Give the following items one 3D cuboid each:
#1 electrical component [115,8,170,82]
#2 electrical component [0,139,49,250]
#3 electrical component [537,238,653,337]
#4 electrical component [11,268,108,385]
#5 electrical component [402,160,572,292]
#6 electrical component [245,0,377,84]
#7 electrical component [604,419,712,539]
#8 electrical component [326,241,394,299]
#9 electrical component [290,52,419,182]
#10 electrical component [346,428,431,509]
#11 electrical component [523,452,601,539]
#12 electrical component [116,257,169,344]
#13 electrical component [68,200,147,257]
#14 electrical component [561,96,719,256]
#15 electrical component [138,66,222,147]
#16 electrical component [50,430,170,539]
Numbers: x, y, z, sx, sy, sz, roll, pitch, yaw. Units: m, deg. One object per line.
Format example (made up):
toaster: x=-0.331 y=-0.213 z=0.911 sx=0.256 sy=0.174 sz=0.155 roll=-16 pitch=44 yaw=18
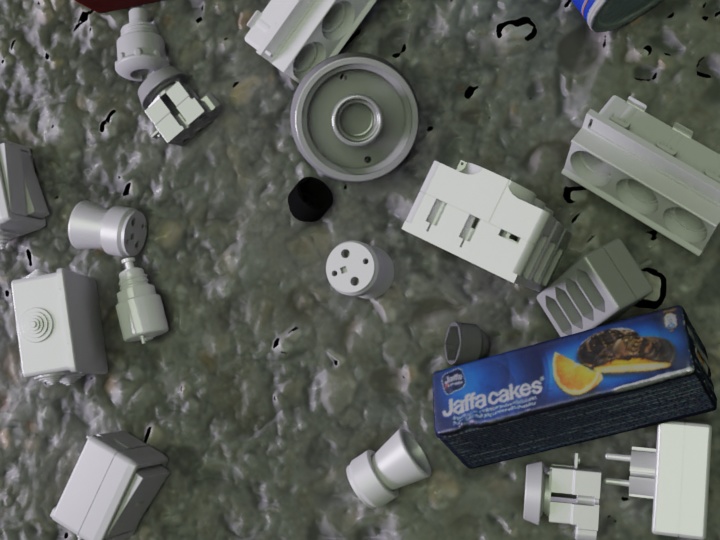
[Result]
electrical component: x=-0.197 y=-0.204 z=0.965 sx=0.048 sy=0.048 sz=0.062 roll=-11 pitch=75 yaw=16
electrical component: x=-0.329 y=-0.068 z=0.984 sx=0.061 sy=0.062 sz=0.096 roll=-17 pitch=81 yaw=15
electrical component: x=0.191 y=0.011 z=0.819 sx=0.076 sy=0.083 sz=0.047 roll=-25 pitch=76 yaw=-25
electrical component: x=-0.261 y=0.050 z=0.936 sx=0.048 sy=0.099 sz=0.099 roll=-10 pitch=83 yaw=3
electrical component: x=0.101 y=-0.033 z=0.805 sx=0.089 sy=0.150 sz=0.061 roll=27 pitch=94 yaw=17
electrical component: x=-0.036 y=-0.221 z=0.903 sx=0.063 sy=0.079 sz=0.121 roll=41 pitch=98 yaw=31
electrical component: x=0.222 y=0.153 z=0.807 sx=0.076 sy=0.047 sz=0.083 roll=3 pitch=87 yaw=17
electrical component: x=0.000 y=0.000 z=0.882 sx=0.045 sy=0.055 sz=0.045 roll=-1 pitch=85 yaw=17
electrical component: x=-0.003 y=-0.122 z=0.870 sx=0.108 sy=0.060 sz=0.108 roll=0 pitch=100 yaw=-2
electrical component: x=0.023 y=0.161 z=0.868 sx=0.055 sy=0.045 sz=0.045 roll=-35 pitch=77 yaw=12
electrical component: x=0.155 y=0.173 z=0.828 sx=0.055 sy=0.048 sz=0.066 roll=4 pitch=87 yaw=9
electrical component: x=-0.195 y=0.028 z=0.947 sx=0.040 sy=0.040 sz=0.078 roll=-18 pitch=81 yaw=15
electrical component: x=-0.225 y=-0.036 z=0.959 sx=0.055 sy=0.045 sz=0.045 roll=10 pitch=88 yaw=17
electrical component: x=0.224 y=-0.075 z=0.813 sx=0.121 sy=0.078 sz=0.063 roll=34 pitch=66 yaw=17
electrical component: x=-0.163 y=-0.146 z=0.949 sx=0.066 sy=0.048 sz=0.055 roll=-39 pitch=84 yaw=11
electrical component: x=-0.215 y=0.195 z=0.928 sx=0.061 sy=0.062 sz=0.096 roll=27 pitch=94 yaw=17
